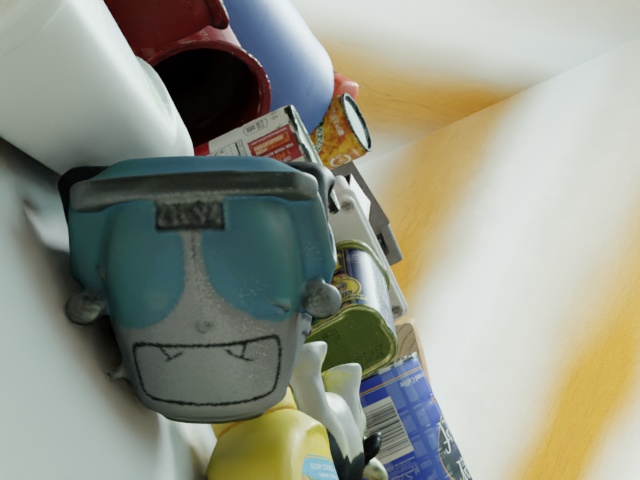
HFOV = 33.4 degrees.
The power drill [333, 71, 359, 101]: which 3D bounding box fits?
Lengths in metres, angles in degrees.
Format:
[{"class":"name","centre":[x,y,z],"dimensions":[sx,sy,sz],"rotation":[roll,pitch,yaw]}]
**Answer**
[{"class":"power drill","centre":[-0.040,-0.175,1.068],"dimensions":[0.185,0.057,0.187],"rotation":[31,3,35]}]

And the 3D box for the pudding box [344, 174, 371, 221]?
[{"class":"pudding box","centre":[-0.006,0.001,0.889],"dimensions":[0.039,0.090,0.113],"rotation":[51,23,-23]}]

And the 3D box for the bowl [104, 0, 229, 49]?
[{"class":"bowl","centre":[-0.119,-0.147,0.523],"dimensions":[0.162,0.055,0.162],"rotation":[45,-4,4]}]

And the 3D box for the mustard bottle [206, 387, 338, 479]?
[{"class":"mustard bottle","centre":[-0.007,0.140,0.475],"dimensions":[0.192,0.058,0.096],"rotation":[68,9,22]}]

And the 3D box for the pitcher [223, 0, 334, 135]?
[{"class":"pitcher","centre":[-0.088,-0.156,0.779],"dimensions":[0.149,0.145,0.242],"rotation":[54,2,30]}]

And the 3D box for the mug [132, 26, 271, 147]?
[{"class":"mug","centre":[-0.083,-0.095,0.674],"dimensions":[0.081,0.093,0.117],"rotation":[-117,-177,-46]}]

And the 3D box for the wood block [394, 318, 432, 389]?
[{"class":"wood block","centre":[0.055,0.128,1.007],"dimensions":[0.206,0.091,0.090],"rotation":[27,50,-84]}]

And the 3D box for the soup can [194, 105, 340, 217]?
[{"class":"soup can","centre":[-0.048,-0.024,0.593],"dimensions":[0.068,0.102,0.068],"rotation":[-25,91,-85]}]

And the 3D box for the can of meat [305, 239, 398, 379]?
[{"class":"can of meat","centre":[0.001,0.059,0.720],"dimensions":[0.057,0.102,0.084],"rotation":[53,14,-25]}]

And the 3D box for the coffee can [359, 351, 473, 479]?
[{"class":"coffee can","centre":[0.050,0.163,0.754],"dimensions":[0.102,0.103,0.140],"rotation":[35,31,-81]}]

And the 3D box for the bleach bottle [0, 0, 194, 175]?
[{"class":"bleach bottle","centre":[-0.101,-0.064,0.445],"dimensions":[0.102,0.068,0.250],"rotation":[64,1,20]}]
